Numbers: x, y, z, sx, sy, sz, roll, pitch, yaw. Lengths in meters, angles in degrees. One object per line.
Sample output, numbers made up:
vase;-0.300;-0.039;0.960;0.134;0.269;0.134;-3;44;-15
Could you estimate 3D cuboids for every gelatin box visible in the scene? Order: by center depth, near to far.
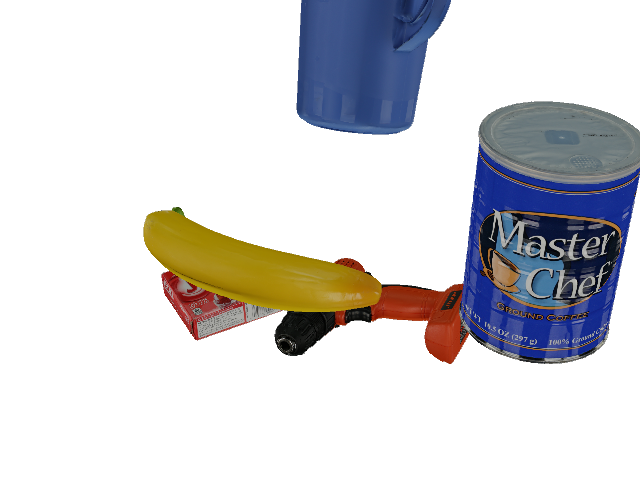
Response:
gelatin box;-0.088;0.045;0.957;0.089;0.030;0.073;-18;40;-21

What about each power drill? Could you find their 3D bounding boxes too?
power drill;0.062;0.081;1.149;0.188;0.057;0.184;9;29;22

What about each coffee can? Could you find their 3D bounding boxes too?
coffee can;0.148;-0.006;0.696;0.103;0.140;0.103;1;32;-1

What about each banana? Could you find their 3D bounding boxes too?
banana;-0.055;0.010;0.695;0.198;0.037;0.069;22;37;37

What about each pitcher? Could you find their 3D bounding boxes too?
pitcher;0.049;-0.218;0.935;0.145;0.243;0.149;8;15;7
